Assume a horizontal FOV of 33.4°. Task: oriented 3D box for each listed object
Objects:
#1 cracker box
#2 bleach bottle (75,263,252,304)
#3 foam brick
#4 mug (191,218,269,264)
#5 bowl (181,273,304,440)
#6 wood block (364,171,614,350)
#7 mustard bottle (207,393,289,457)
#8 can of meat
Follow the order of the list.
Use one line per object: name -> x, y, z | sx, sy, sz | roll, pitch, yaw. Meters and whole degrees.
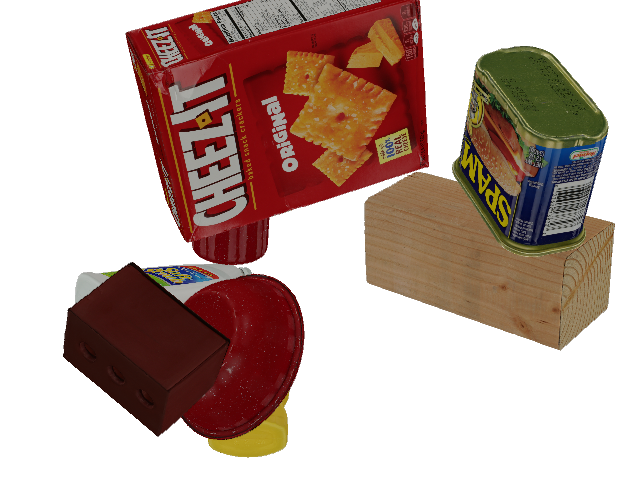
cracker box -> -0.025, -0.105, 0.827 | 0.213, 0.164, 0.072 | -18, 43, -12
bleach bottle -> -0.200, 0.067, 1.453 | 0.250, 0.068, 0.103 | -11, 26, -44
foam brick -> -0.101, 0.062, 0.613 | 0.078, 0.053, 0.051 | 36, 49, 14
mug -> -0.093, -0.031, 1.140 | 0.093, 0.081, 0.117 | 7, 26, 6
bowl -> -0.094, 0.098, 0.976 | 0.162, 0.162, 0.055 | 0, -22, 40
wood block -> 0.148, 0.012, 0.968 | 0.206, 0.090, 0.090 | 18, 33, 37
mustard bottle -> -0.088, 0.195, 1.347 | 0.096, 0.058, 0.191 | -2, 26, 0
can of meat -> 0.124, -0.055, 0.638 | 0.057, 0.084, 0.102 | -10, 43, -15
